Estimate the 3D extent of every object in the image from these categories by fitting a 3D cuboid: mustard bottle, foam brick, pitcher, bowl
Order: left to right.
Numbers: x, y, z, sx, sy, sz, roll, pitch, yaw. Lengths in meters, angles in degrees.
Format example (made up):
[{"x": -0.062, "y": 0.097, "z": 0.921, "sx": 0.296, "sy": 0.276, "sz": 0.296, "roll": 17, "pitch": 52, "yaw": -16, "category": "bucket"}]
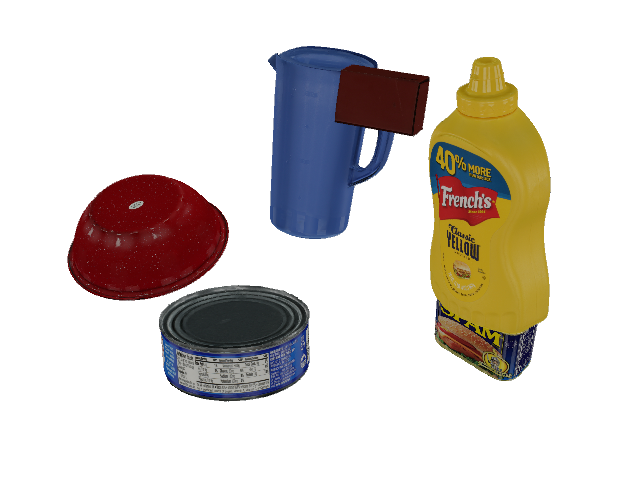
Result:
[{"x": -0.173, "y": -0.015, "z": 1.036, "sx": 0.162, "sy": 0.055, "sz": 0.162, "roll": -6, "pitch": 40, "yaw": 5, "category": "bowl"}, {"x": 0.006, "y": -0.127, "z": 1.413, "sx": 0.144, "sy": 0.243, "sz": 0.149, "roll": -2, "pitch": 24, "yaw": -19, "category": "pitcher"}, {"x": 0.058, "y": -0.132, "z": 1.002, "sx": 0.078, "sy": 0.051, "sz": 0.053, "roll": 12, "pitch": 17, "yaw": 14, "category": "foam brick"}, {"x": 0.117, "y": -0.035, "z": 0.750, "sx": 0.058, "sy": 0.192, "sz": 0.096, "roll": -21, "pitch": 32, "yaw": -29, "category": "mustard bottle"}]

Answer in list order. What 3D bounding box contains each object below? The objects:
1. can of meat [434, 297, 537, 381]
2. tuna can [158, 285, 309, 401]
[{"x": 0.157, "y": 0.077, "z": 1.016, "sx": 0.102, "sy": 0.084, "sz": 0.057, "roll": 32, "pitch": 57, "yaw": 28, "category": "can of meat"}, {"x": -0.048, "y": 0.058, "z": 0.611, "sx": 0.086, "sy": 0.034, "sz": 0.086, "roll": -1, "pitch": 21, "yaw": 0, "category": "tuna can"}]
